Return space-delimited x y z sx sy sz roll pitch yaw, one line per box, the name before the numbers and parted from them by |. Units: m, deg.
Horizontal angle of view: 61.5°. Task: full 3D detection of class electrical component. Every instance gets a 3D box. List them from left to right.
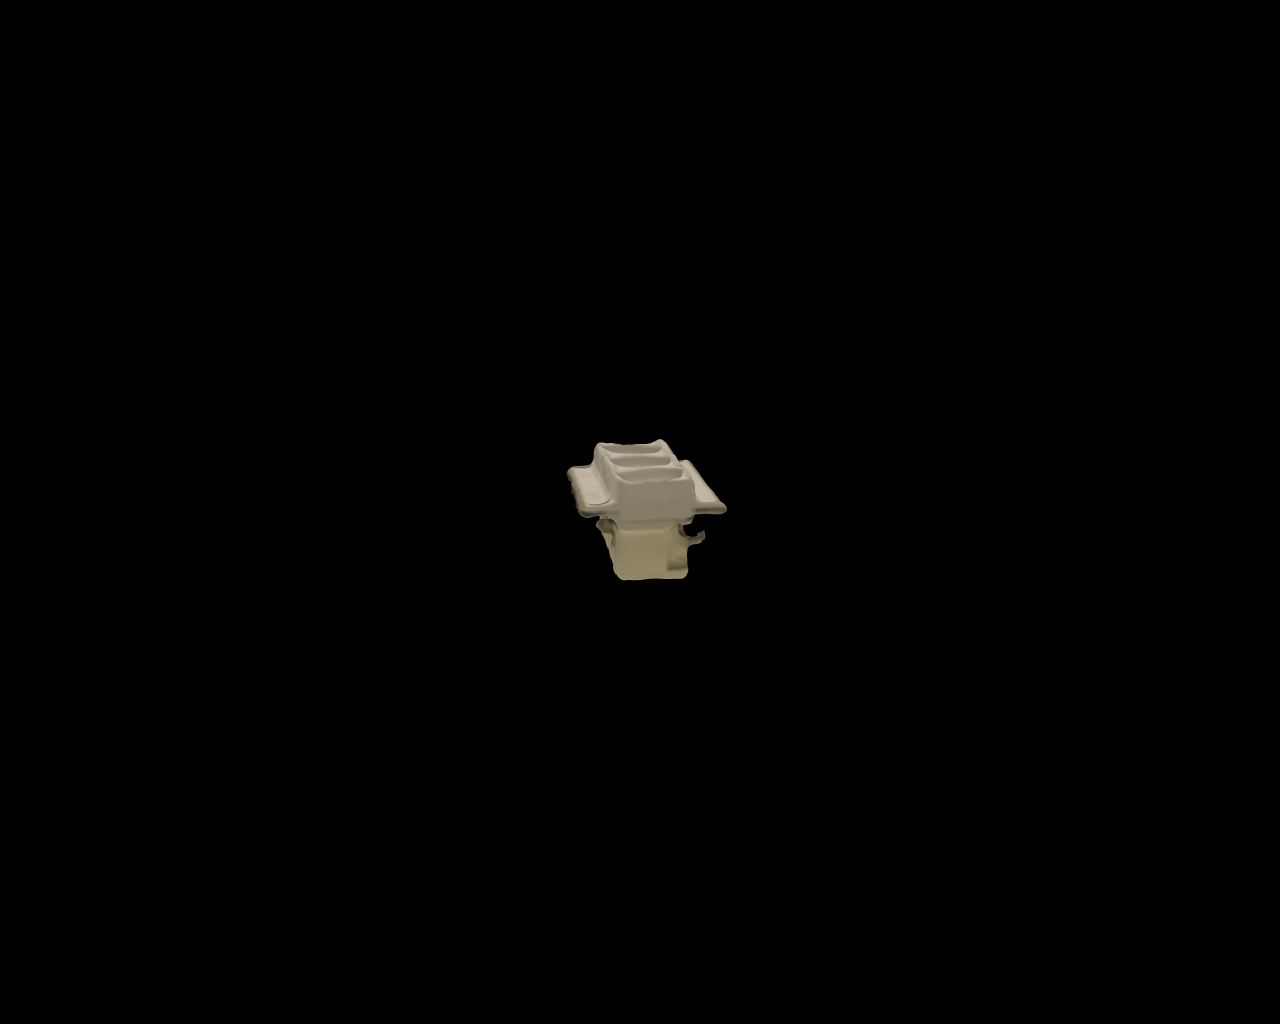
electrical component | 0.001 -0.003 0.650 0.079 0.063 0.121 -2 14 -7
